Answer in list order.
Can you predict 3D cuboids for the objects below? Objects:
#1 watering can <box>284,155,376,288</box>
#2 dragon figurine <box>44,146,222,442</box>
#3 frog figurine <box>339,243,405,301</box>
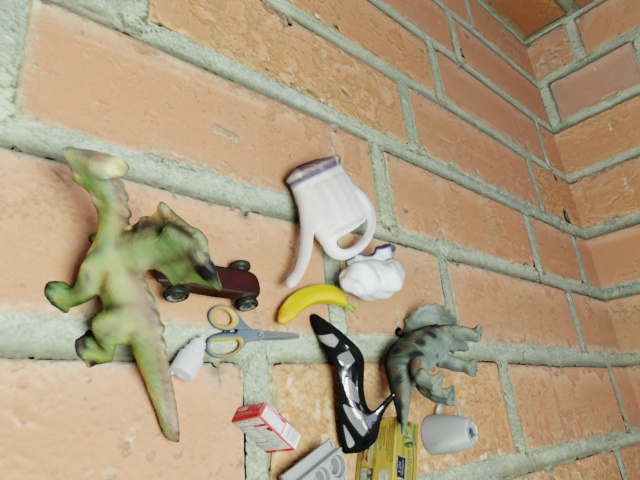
[{"bbox_3d":[0.003,-0.054,1.066,0.352,0.103,0.224,-31,93,-50],"label":"watering can"},{"bbox_3d":[-0.225,0.066,0.672,0.410,0.240,0.124,59,36,-2],"label":"dragon figurine"},{"bbox_3d":[0.105,0.087,1.070,0.162,0.137,0.121,-61,147,-65],"label":"frog figurine"}]
